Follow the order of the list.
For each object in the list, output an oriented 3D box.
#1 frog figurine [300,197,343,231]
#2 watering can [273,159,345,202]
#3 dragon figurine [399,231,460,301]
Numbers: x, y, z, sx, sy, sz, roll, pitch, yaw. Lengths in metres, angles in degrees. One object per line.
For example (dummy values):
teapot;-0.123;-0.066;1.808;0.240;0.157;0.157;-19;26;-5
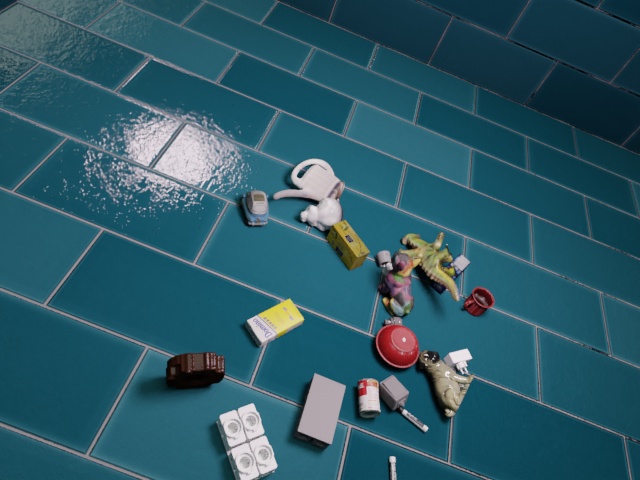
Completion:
frog figurine;0.006;-0.103;2.037;0.160;0.134;0.125;-3;37;-25
watering can;-0.032;-0.216;2.134;0.225;0.101;0.355;33;47;6
dragon figurine;0.401;0.098;2.019;0.242;0.119;0.420;-13;37;14
